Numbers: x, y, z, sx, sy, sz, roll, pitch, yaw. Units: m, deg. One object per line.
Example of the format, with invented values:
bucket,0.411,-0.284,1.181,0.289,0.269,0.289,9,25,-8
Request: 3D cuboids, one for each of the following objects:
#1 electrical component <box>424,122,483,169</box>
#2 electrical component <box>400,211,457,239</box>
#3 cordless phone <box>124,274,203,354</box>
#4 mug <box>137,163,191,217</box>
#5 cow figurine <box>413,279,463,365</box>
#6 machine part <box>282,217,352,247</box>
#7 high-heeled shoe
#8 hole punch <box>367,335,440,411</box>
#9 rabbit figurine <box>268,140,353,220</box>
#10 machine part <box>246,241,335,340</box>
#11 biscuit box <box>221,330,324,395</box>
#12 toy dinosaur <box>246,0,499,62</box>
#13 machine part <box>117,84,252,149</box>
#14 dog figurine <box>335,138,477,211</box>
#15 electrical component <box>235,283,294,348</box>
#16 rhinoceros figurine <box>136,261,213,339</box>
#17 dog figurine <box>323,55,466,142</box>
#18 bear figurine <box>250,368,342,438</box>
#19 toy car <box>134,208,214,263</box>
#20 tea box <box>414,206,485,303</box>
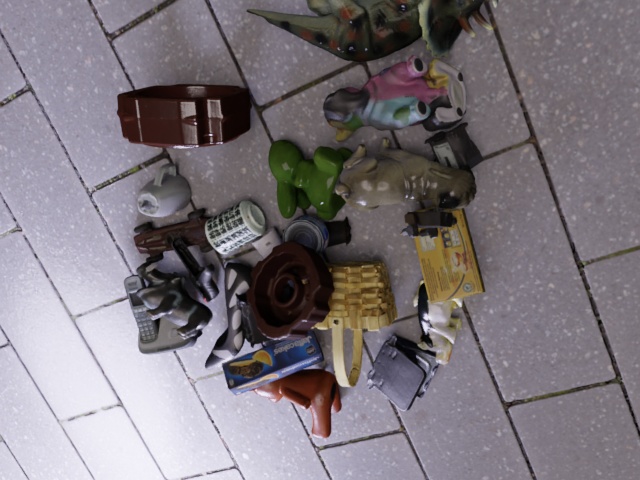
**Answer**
electrical component,0.240,-0.136,0.935,0.075,0.048,0.119,-16,105,60
electrical component,0.180,-0.025,0.906,0.078,0.102,0.045,3,91,30
cordless phone,-0.351,0.154,1.190,0.147,0.089,0.184,-14,100,19
mug,-0.315,-0.095,1.079,0.081,0.107,0.109,21,114,5
cow figurine,0.225,0.160,1.048,0.098,0.068,0.167,11,108,16
machine part,-0.002,-0.003,1.069,0.139,0.039,0.084,-15,96,21
high-heeled shoe,-0.209,0.166,1.151,0.145,0.086,0.248,42,103,-9
hole punch,0.174,0.265,1.098,0.116,0.092,0.142,36,120,32
rabbit figurine,-0.024,-0.121,1.010,0.170,0.121,0.159,30,121,23
machine part,-0.055,0.094,0.986,0.179,0.056,0.179,-11,72,36
biscuit box,-0.095,0.250,1.103,0.203,0.062,0.059,-21,61,-4
toy dinosaur,0.090,-0.363,0.883,0.405,0.131,0.192,-12,105,24
machine part,-0.238,-0.225,0.963,0.201,0.201,0.087,5,112,12
dog figurine,0.143,-0.088,0.897,0.191,0.172,0.121,25,143,40
electrical component,-0.097,0.144,1.101,0.134,0.058,0.114,-19,113,-19
rhinoceros figurine,-0.314,0.123,1.130,0.190,0.073,0.112,39,71,4
dog figurine,0.115,-0.230,0.923,0.219,0.191,0.108,-5,89,48
bear figurine,-0.062,0.329,1.154,0.196,0.120,0.131,0,112,16
toy car,-0.311,-0.005,1.140,0.202,0.053,0.089,-11,109,17
tea box,0.229,0.023,0.969,0.098,0.068,0.169,-13,82,19
